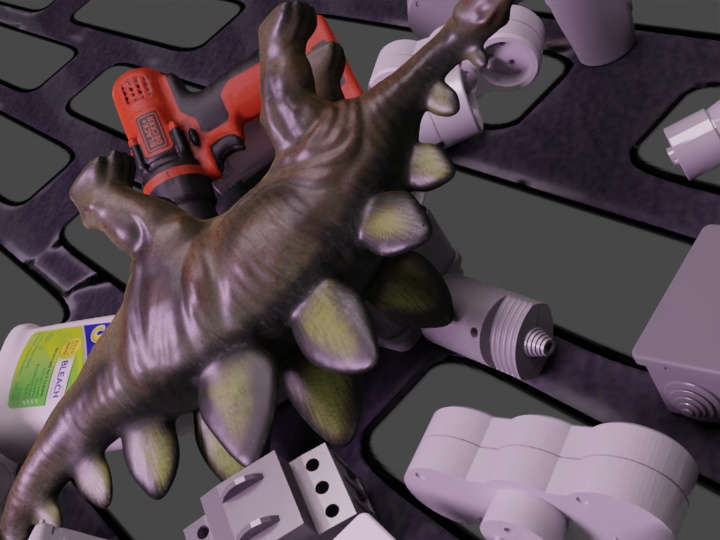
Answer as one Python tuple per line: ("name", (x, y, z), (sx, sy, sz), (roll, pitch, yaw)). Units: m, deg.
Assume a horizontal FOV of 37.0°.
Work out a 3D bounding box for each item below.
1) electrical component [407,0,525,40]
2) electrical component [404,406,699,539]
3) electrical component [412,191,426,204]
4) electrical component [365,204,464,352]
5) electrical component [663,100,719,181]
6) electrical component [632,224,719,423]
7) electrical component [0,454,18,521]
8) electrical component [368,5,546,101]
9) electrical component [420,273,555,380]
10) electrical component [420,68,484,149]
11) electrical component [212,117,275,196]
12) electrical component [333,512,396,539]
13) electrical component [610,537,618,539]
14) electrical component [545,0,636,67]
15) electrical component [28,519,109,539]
("electrical component", (0.103, -0.224, 0.868), (0.138, 0.052, 0.073), (-21, 37, 18))
("electrical component", (0.079, 0.110, 0.496), (0.138, 0.052, 0.073), (0, 48, 39))
("electrical component", (0.013, -0.056, 0.753), (0.055, 0.048, 0.066), (0, 48, 49))
("electrical component", (0.000, 0.000, 0.686), (0.113, 0.057, 0.078), (11, 55, 45))
("electrical component", (0.211, -0.080, 0.624), (0.065, 0.044, 0.044), (-27, 35, 19))
("electrical component", (0.191, 0.029, 0.503), (0.100, 0.048, 0.099), (9, 54, 45))
("electrical component", (-0.284, 0.125, 0.757), (0.052, 0.073, 0.138), (-37, 35, -4))
("electrical component", (0.076, -0.166, 0.824), (0.138, 0.052, 0.073), (-13, 41, 29))
("electrical component", (0.075, 0.032, 0.600), (0.043, 0.043, 0.081), (-48, 38, -18))
("electrical component", (0.059, -0.115, 0.777), (0.047, 0.055, 0.055), (-19, 38, 16))
("electrical component", (-0.103, -0.094, 0.892), (0.081, 0.043, 0.043), (-40, 35, -7))
("electrical component", (0.004, 0.174, 0.487), (0.100, 0.048, 0.100), (-43, 36, -11))
("electrical component", (0.096, 0.162, 0.424), (0.056, 0.050, 0.089), (-26, 36, 11))
("electrical component", (0.157, -0.196, 0.771), (0.044, 0.077, 0.079), (-32, 35, 4))
("electrical component", (-0.154, 0.180, 0.562), (0.096, 0.062, 0.061), (-56, 22, 33))
